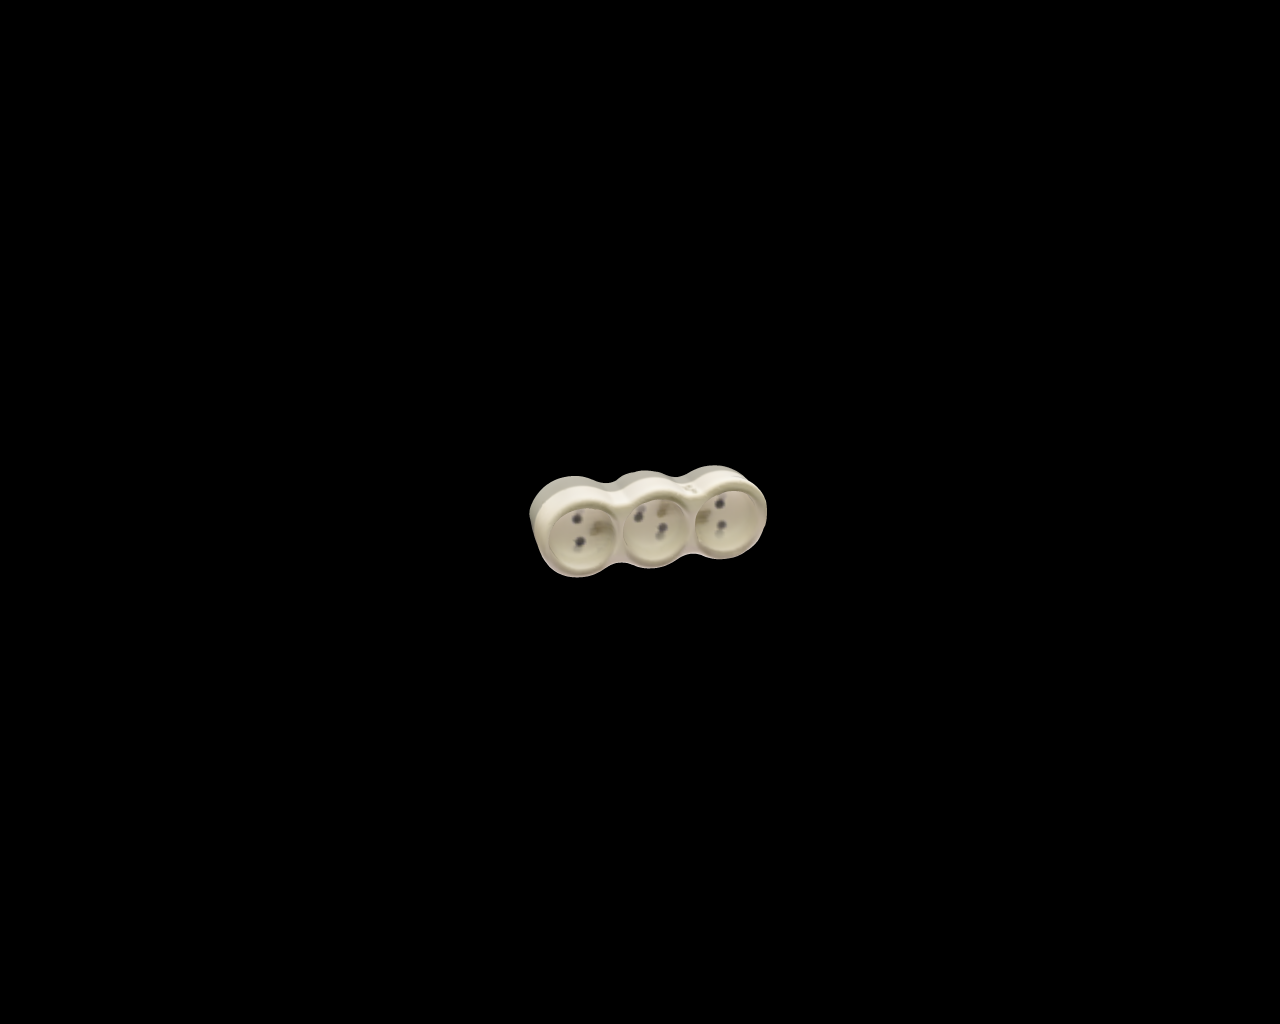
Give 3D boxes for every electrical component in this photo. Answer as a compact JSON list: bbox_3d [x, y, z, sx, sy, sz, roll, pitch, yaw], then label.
[{"bbox_3d":[0.001,-0.003,0.650,0.138,0.052,0.074,-6,24,-14],"label":"electrical component"}]
